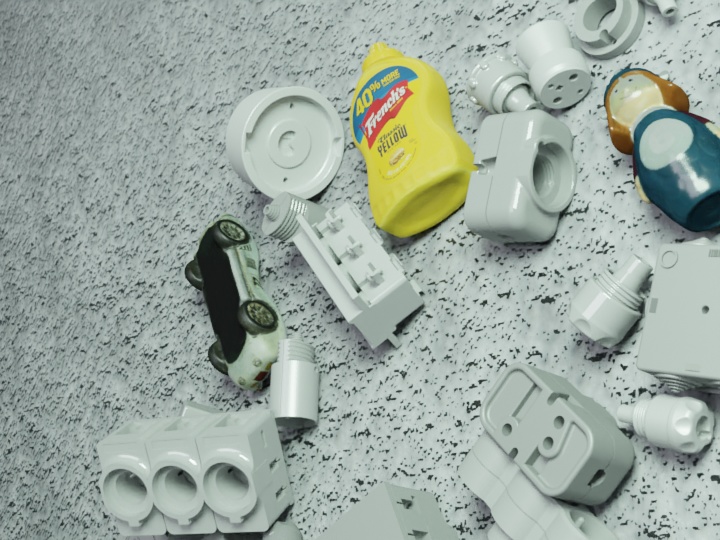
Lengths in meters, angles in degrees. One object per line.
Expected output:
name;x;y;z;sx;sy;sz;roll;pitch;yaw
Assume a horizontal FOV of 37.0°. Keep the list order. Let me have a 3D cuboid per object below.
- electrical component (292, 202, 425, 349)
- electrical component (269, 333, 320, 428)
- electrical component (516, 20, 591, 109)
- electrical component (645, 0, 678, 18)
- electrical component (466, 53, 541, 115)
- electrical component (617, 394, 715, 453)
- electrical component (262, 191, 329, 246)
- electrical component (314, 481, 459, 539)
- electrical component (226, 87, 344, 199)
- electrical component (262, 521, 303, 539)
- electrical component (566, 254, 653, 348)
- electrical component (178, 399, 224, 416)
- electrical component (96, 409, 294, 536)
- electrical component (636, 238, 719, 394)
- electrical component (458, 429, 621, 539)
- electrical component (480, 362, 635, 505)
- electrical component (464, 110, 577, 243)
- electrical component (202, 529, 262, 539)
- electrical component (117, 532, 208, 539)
electrical component;0.000;0.000;0.917;0.063;0.078;0.121;-38;45;2
electrical component;-0.058;0.096;0.959;0.043;0.043;0.081;-20;60;43
electrical component;0.150;-0.158;0.831;0.045;0.045;0.055;-41;48;30
electrical component;0.217;-0.210;0.785;0.035;0.035;0.061;-35;52;34
electrical component;0.119;-0.141;0.860;0.048;0.048;0.062;-55;48;17
electrical component;0.192;0.096;0.684;0.061;0.035;0.035;4;78;51
electrical component;-0.054;-0.043;0.984;0.043;0.081;0.043;-22;59;42
electrical component;0.005;0.241;0.812;0.150;0.062;0.089;-45;45;26
electrical component;-0.076;-0.123;1.027;0.060;0.108;0.108;23;92;56
electrical component;-0.062;0.242;0.902;0.035;0.035;0.061;-52;30;20
electrical component;0.173;0.018;0.731;0.062;0.043;0.043;-54;42;15
electrical component;-0.144;0.154;1.021;0.077;0.066;0.047;-167;96;-79
electrical component;-0.145;0.178;0.935;0.150;0.062;0.089;-7;102;22
electrical component;0.225;0.030;0.664;0.100;0.048;0.099;3;77;49
electrical component;0.111;0.175;0.727;0.073;0.052;0.138;-58;41;14
electrical component;0.134;0.110;0.723;0.053;0.059;0.095;-58;41;14
electrical component;0.124;-0.070;0.816;0.059;0.054;0.095;1;75;49
electrical component;-0.123;0.287;0.947;0.100;0.048;0.099;-41;48;30
electrical component;-0.192;0.278;1.023;0.078;0.057;0.113;31;98;50
